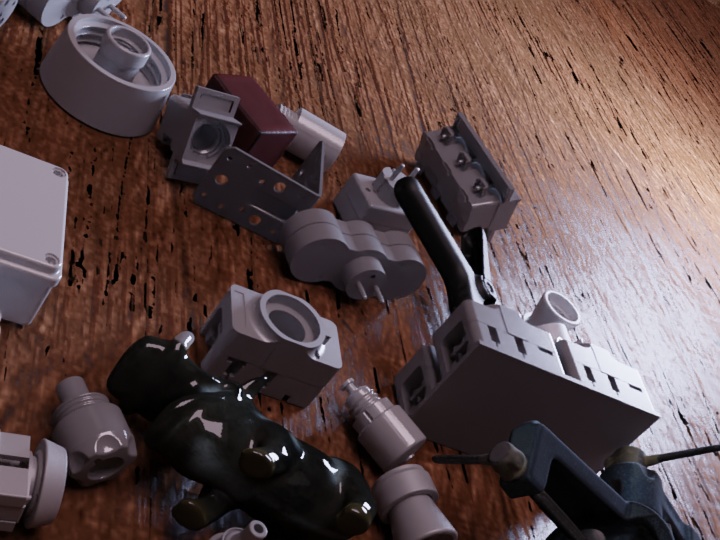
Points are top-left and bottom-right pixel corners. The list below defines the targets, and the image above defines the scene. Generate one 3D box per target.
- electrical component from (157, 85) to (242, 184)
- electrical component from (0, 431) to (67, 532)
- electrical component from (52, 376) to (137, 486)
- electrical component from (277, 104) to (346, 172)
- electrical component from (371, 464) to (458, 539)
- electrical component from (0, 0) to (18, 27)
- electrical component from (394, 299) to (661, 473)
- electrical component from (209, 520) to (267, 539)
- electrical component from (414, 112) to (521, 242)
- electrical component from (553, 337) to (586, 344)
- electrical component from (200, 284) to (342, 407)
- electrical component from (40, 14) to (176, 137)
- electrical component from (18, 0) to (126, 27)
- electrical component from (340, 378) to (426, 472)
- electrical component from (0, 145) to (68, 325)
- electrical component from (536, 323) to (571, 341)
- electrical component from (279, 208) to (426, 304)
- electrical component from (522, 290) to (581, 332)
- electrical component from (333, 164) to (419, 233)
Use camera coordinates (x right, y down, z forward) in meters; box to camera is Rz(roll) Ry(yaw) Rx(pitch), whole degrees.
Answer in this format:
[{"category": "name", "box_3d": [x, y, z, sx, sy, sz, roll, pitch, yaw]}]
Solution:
[{"category": "electrical component", "box_3d": [-0.138, -0.117, 0.910, 0.042, 0.081, 0.064, 11, 18, -39]}, {"category": "electrical component", "box_3d": [-0.190, 0.112, 0.575, 0.055, 0.048, 0.066, 13, 38, -25]}, {"category": "electrical component", "box_3d": [-0.161, 0.092, 0.633, 0.043, 0.043, 0.062, 2, 45, -46]}, {"category": "electrical component", "box_3d": [-0.059, -0.133, 1.042, 0.081, 0.043, 0.043, 29, 32, -17]}, {"category": "electrical component", "box_3d": [0.036, 0.168, 0.742, 0.045, 0.045, 0.055, 11, 40, -39]}, {"category": "electrical component", "box_3d": [-0.318, -0.230, 0.890, 0.055, 0.045, 0.045, 35, 31, -7]}, {"category": "electrical component", "box_3d": [0.133, 0.102, 0.874, 0.186, 0.105, 0.060, 23, 34, -26]}, {"category": "electrical component", "box_3d": [-0.073, 0.164, 0.613, 0.035, 0.061, 0.035, 27, 32, -19]}, {"category": "electrical component", "box_3d": [0.112, -0.099, 1.157, 0.063, 0.078, 0.121, -10, 52, -25]}, {"category": "electrical component", "box_3d": [0.168, 0.079, 0.930, 0.043, 0.062, 0.043, 49, 26, -34]}, {"category": "electrical component", "box_3d": [-0.062, 0.053, 0.778, 0.089, 0.055, 0.050, 22, 34, -26]}, {"category": "electrical component", "box_3d": [-0.209, -0.172, 0.914, 0.108, 0.060, 0.108, 27, 32, -19]}, {"category": "electrical component", "box_3d": [-0.248, -0.252, 0.987, 0.074, 0.052, 0.138, 40, 31, 3]}, {"category": "electrical component", "box_3d": [0.014, 0.113, 0.795, 0.078, 0.040, 0.040, 49, 32, 17]}, {"category": "electrical component", "box_3d": [-0.249, -0.032, 0.690, 0.109, 0.056, 0.108, 21, 35, -28]}, {"category": "electrical component", "box_3d": [0.184, 0.097, 0.991, 0.079, 0.043, 0.077, 33, 39, -57]}, {"category": "electrical component", "box_3d": [0.000, 0.000, 0.918, 0.138, 0.052, 0.073, 14, 38, -37]}, {"category": "electrical component", "box_3d": [0.178, 0.053, 1.036, 0.045, 0.055, 0.045, 27, 32, -19]}, {"category": "electrical component", "box_3d": [0.026, -0.071, 1.017, 0.066, 0.076, 0.047, 10, 41, -40]}]
